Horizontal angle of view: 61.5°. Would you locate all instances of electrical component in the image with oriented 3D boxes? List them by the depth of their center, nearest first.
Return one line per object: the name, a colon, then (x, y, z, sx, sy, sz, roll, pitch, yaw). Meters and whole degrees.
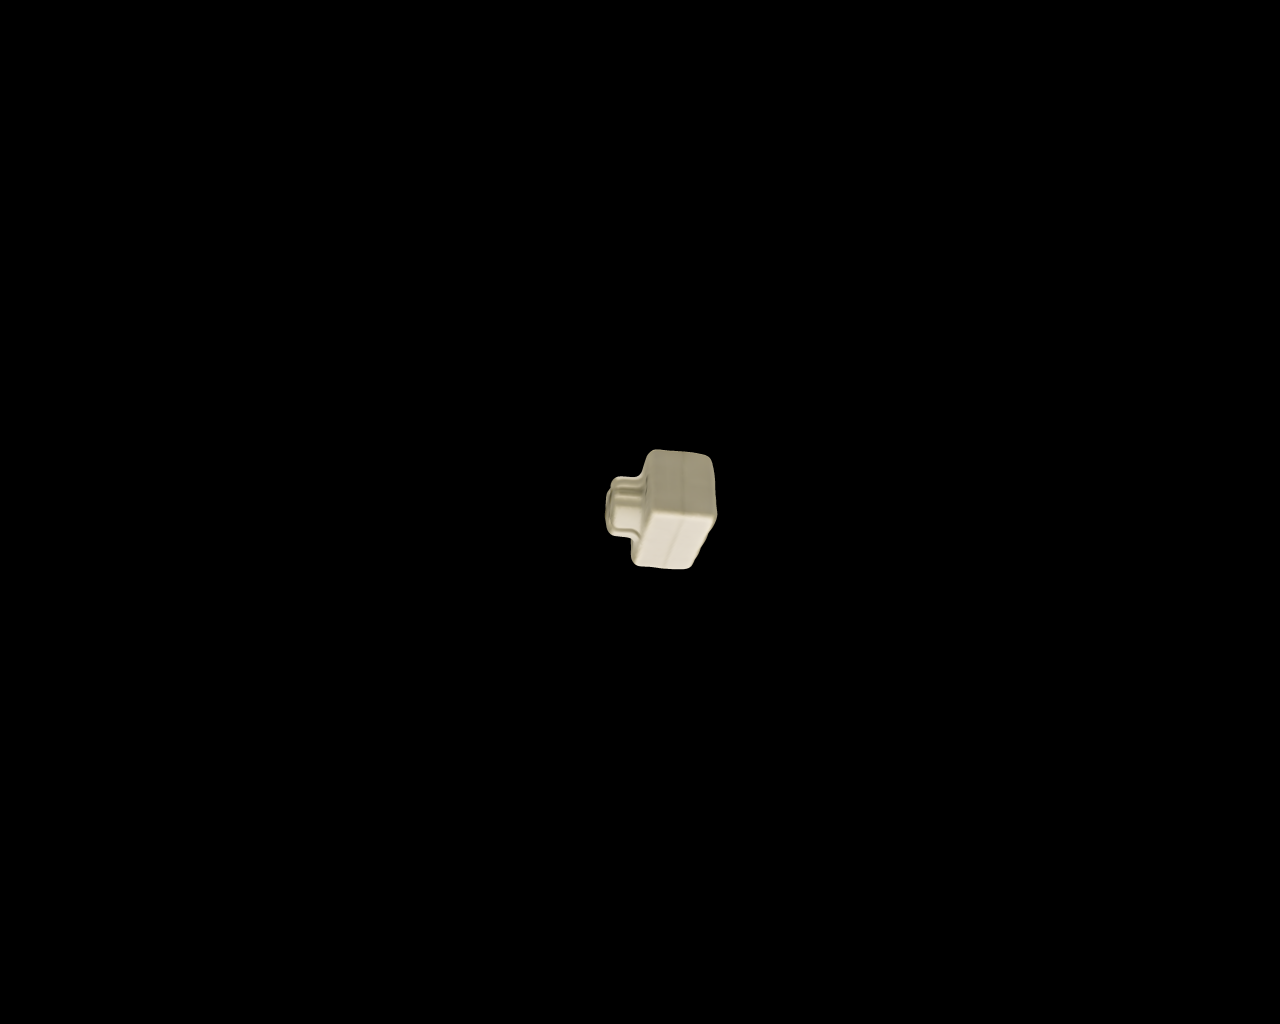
electrical component: (0.001, -0.003, 0.650, 0.077, 0.047, 0.065, 6, -32, -9)
